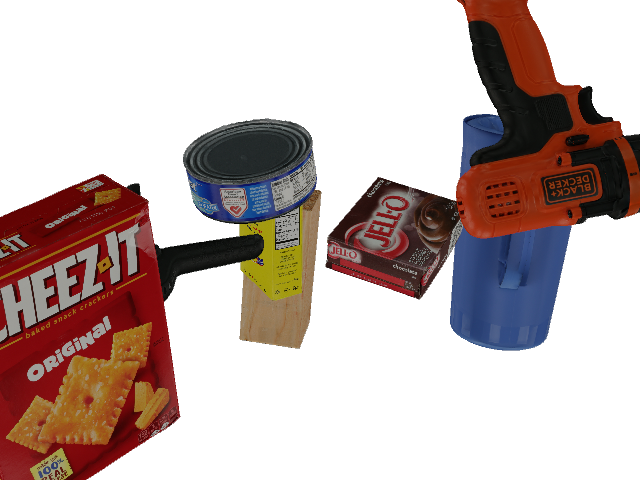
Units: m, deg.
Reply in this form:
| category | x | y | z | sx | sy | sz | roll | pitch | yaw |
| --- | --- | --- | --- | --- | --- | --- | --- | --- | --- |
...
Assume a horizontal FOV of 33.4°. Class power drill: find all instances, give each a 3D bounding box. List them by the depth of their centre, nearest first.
| category | x | y | z | sx | sy | sz | roll | pitch | yaw |
| --- | --- | --- | --- | --- | --- | --- | --- | --- | --- |
| power drill | 0.165 | -0.104 | 0.683 | 0.184 | 0.187 | 0.057 | -12 | -1 | -4 |

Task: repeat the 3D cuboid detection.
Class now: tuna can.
| category | x | y | z | sx | sy | sz | roll | pitch | yaw |
| --- | --- | --- | --- | --- | --- | --- | --- | --- | --- |
| tuna can | -0.046 | -0.046 | 0.706 | 0.086 | 0.034 | 0.086 | -6 | 32 | 4 |

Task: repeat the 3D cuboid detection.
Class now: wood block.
| category | x | y | z | sx | sy | sz | roll | pitch | yaw |
| --- | --- | --- | --- | --- | --- | --- | --- | --- | --- |
| wood block | -0.057 | 0.034 | 1.494 | 0.090 | 0.206 | 0.090 | 8 | 22 | 6 |

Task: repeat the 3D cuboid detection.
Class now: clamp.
| category | x | y | z | sx | sy | sz | roll | pitch | yaw |
| --- | --- | --- | --- | --- | --- | --- | --- | --- | --- |
| clamp | -0.177 | 0.014 | 1.033 | 0.165 | 0.036 | 0.209 | 26 | 38 | 23 |

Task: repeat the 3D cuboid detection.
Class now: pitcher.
| category | x | y | z | sx | sy | sz | roll | pitch | yaw |
| --- | --- | --- | --- | --- | --- | --- | --- | --- | --- |
| pitcher | 0.204 | -0.007 | 1.135 | 0.148 | 0.243 | 0.145 | -9 | 22 | -39 |

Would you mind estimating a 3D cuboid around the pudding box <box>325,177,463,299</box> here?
| category | x | y | z | sx | sy | sz | roll | pitch | yaw |
| --- | --- | --- | --- | --- | --- | --- | --- | --- | --- |
| pudding box | 0.067 | -0.004 | 0.929 | 0.090 | 0.039 | 0.113 | 19 | 36 | 18 |

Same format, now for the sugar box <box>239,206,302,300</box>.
| category | x | y | z | sx | sy | sz | roll | pitch | yaw |
| --- | --- | --- | --- | --- | --- | --- | --- | --- | --- |
| sugar box | -0.058 | -0.031 | 1.197 | 0.048 | 0.176 | 0.093 | -15 | 28 | -25 |

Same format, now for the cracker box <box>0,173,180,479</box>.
| category | x | y | z | sx | sy | sz | roll | pitch | yaw |
| --- | --- | --- | --- | --- | --- | --- | --- | --- | --- |
| cracker box | -0.196 | 0.081 | 0.803 | 0.072 | 0.214 | 0.163 | 26 | 42 | 38 |
